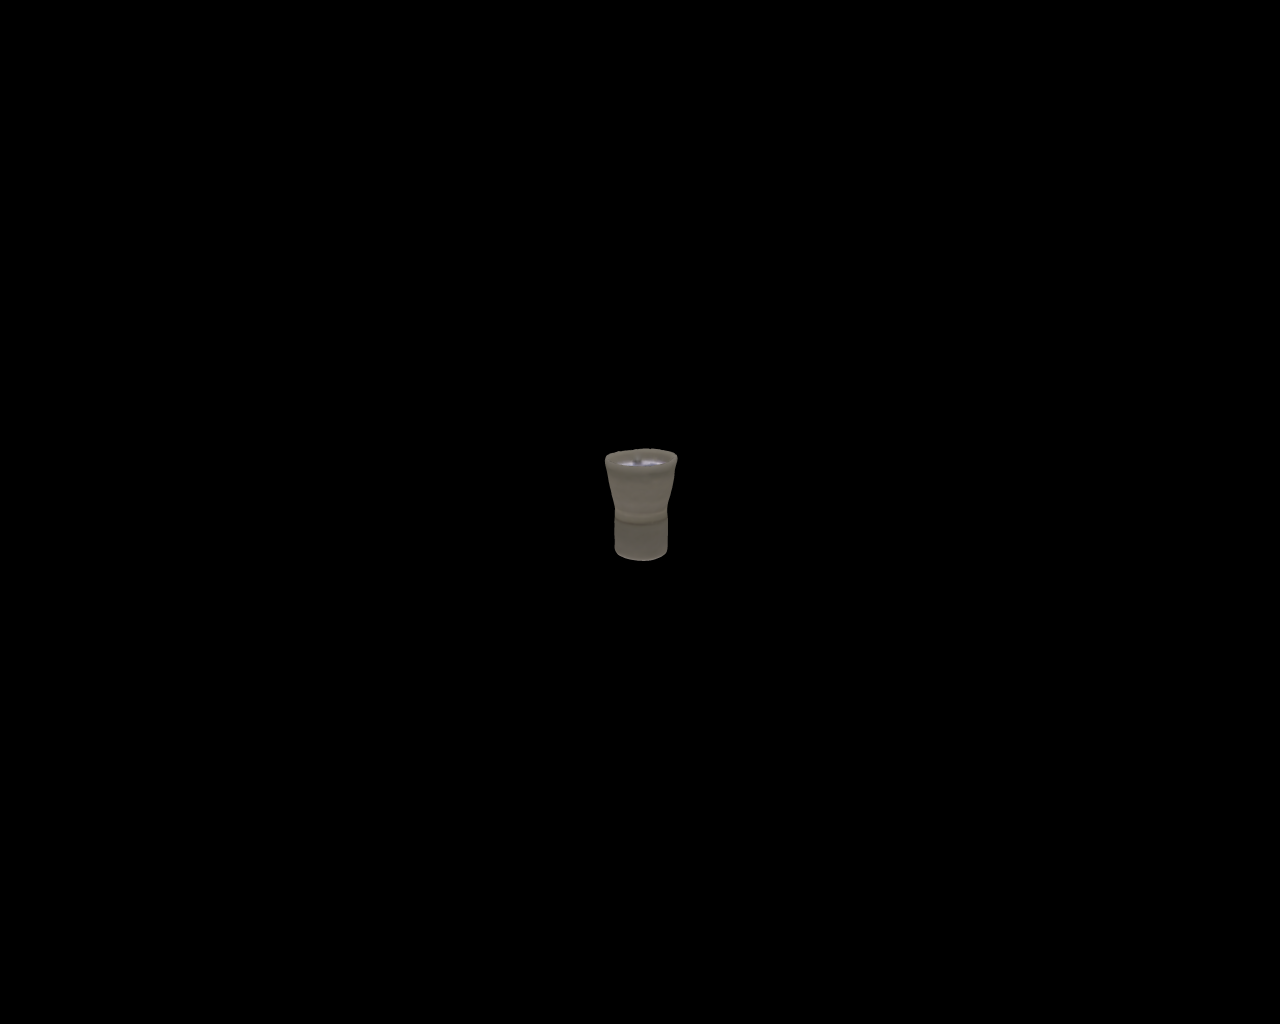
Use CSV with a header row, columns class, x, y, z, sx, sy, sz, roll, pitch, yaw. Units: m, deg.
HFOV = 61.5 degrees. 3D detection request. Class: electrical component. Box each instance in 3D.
class,x,y,z,sx,sy,sz,roll,pitch,yaw
electrical component,0.001,-0.003,0.650,0.044,0.065,0.044,0,18,0
